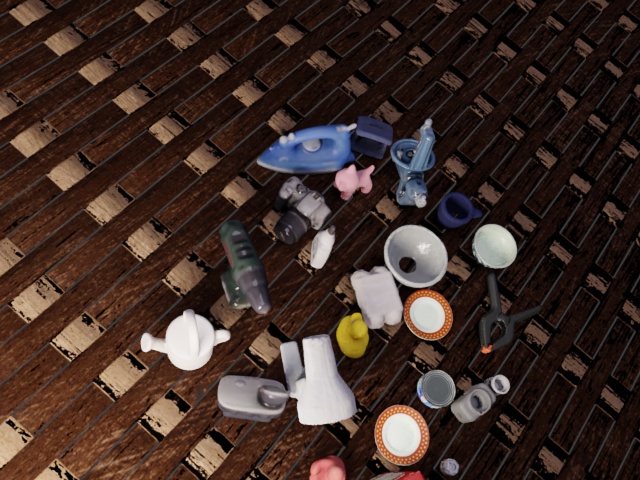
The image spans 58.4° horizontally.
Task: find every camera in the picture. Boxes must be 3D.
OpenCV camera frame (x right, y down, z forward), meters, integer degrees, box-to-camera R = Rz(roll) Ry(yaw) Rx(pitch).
[{"bbox_3d":[-0.060,-0.068,1.413,0.143,0.100,0.137,41,65,5],"label":"camera"}]

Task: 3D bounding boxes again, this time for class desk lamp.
[{"bbox_3d":[-0.010,0.291,1.213,0.118,0.213,0.203,-8,70,-16],"label":"desk lamp"}]

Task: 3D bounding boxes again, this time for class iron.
[{"bbox_3d":[-0.029,-0.247,1.473,0.259,0.141,0.118,-11,71,-17],"label":"iron"}]

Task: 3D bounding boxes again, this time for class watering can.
[{"bbox_3d":[-0.277,0.208,1.193,0.173,0.194,0.101,-27,76,-22],"label":"watering can"}]

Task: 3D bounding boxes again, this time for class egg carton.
[{"bbox_3d":[0.139,0.139,1.393,0.107,0.069,0.150,-12,71,-18],"label":"egg carton"}]

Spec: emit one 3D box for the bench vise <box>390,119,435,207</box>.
[{"bbox_3d":[0.263,-0.198,1.480,0.122,0.219,0.207,-19,73,-20],"label":"bench vise"}]

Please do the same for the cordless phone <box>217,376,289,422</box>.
[{"bbox_3d":[-0.136,0.319,1.187,0.148,0.185,0.094,7,66,-11],"label":"cordless phone"}]

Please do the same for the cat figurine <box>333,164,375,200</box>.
[{"bbox_3d":[0.086,-0.159,1.477,0.128,0.117,0.067,-25,75,-21],"label":"cat figurine"}]

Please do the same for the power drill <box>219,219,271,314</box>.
[{"bbox_3d":[-0.167,0.079,1.266,0.076,0.208,0.229,-17,73,-19],"label":"power drill"}]

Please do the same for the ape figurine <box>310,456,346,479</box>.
[{"bbox_3d":[0.025,0.492,1.205,0.076,0.092,0.078,-36,80,-24],"label":"ape figurine"}]

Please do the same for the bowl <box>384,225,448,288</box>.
[{"bbox_3d":[0.232,0.050,1.450,0.167,0.074,0.167,5,67,-12],"label":"bowl"}]

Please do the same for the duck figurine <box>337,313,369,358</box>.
[{"bbox_3d":[0.084,0.220,1.336,0.077,0.086,0.104,3,67,-12],"label":"duck figurine"}]

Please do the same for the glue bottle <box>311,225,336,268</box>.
[{"bbox_3d":[0.012,0.005,1.360,0.037,0.173,0.078,9,66,-9],"label":"glue bottle"}]

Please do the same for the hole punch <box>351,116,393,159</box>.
[{"bbox_3d":[0.143,-0.292,1.562,0.109,0.091,0.101,16,65,-6],"label":"hole punch"}]

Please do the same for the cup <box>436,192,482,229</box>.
[{"bbox_3d":[0.360,-0.066,1.518,0.118,0.095,0.091,10,66,-9],"label":"cup"}]
